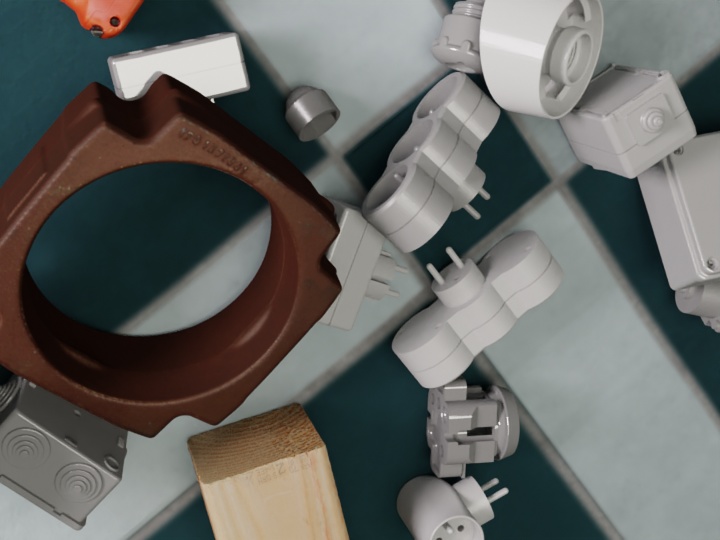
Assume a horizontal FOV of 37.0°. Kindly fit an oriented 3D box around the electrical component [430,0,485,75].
[{"bbox_3d":[0.080,-0.172,0.761,0.048,0.048,0.062,16,90,-19],"label":"electrical component"}]

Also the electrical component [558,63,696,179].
[{"bbox_3d":[0.196,-0.106,0.782,0.062,0.096,0.061,-34,112,-6],"label":"electrical component"}]

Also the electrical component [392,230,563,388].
[{"bbox_3d":[0.078,0.016,0.799,0.138,0.052,0.073,-40,110,-4],"label":"electrical component"}]

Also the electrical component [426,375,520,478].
[{"bbox_3d":[0.086,0.118,0.823,0.057,0.058,0.078,-1,103,-13],"label":"electrical component"}]

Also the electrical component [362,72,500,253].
[{"bbox_3d":[0.062,-0.066,0.752,0.074,0.052,0.138,41,59,-20],"label":"electrical component"}]

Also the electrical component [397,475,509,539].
[{"bbox_3d":[0.076,0.183,0.824,0.079,0.077,0.043,-27,108,-9],"label":"electrical component"}]

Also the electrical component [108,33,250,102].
[{"bbox_3d":[-0.116,-0.112,0.714,0.083,0.047,0.075,-15,106,-13],"label":"electrical component"}]

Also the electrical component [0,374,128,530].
[{"bbox_3d":[-0.202,0.111,0.715,0.100,0.099,0.048,40,102,-21],"label":"electrical component"}]

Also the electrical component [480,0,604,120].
[{"bbox_3d":[0.126,-0.157,0.754,0.099,0.064,0.099,-36,138,-41],"label":"electrical component"}]

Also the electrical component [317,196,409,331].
[{"bbox_3d":[0.000,0.000,0.775,0.076,0.047,0.083,17,98,-26],"label":"electrical component"}]

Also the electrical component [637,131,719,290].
[{"bbox_3d":[0.282,-0.049,0.823,0.109,0.056,0.108,-11,79,-14],"label":"electrical component"}]
